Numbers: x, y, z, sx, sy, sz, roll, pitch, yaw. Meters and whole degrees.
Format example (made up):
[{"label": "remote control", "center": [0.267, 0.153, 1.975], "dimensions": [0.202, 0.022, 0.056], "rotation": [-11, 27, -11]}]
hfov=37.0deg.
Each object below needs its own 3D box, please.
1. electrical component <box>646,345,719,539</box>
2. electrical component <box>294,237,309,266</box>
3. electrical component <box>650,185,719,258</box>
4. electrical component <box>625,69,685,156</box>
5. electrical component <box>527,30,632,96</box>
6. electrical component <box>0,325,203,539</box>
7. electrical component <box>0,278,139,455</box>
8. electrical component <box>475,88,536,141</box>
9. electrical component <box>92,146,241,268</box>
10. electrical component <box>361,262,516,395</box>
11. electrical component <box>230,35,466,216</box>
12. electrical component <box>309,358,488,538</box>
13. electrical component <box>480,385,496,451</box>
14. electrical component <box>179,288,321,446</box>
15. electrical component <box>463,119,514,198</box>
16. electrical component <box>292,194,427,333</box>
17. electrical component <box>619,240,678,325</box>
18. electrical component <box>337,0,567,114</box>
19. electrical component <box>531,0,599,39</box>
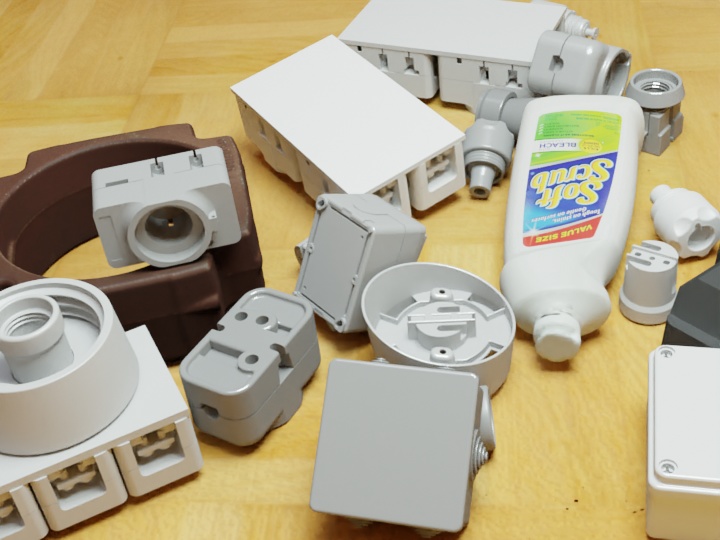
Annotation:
[{"label": "electrical component", "center": [0.221, 0.101, 0.619], "dimensions": [0.109, 0.056, 0.108], "rotation": [3, 40, 13]}, {"label": "electrical component", "center": [-0.021, -0.016, 0.814], "dimensions": [0.046, 0.040, 0.040], "rotation": [-34, 46, -20]}, {"label": "electrical component", "center": [0.238, -0.040, 0.799], "dimensions": [0.043, 0.043, 0.062], "rotation": [-15, 39, -9]}, {"label": "electrical component", "center": [0.246, -0.134, 0.901], "dimensions": [0.048, 0.055, 0.066], "rotation": [23, 48, 32]}, {"label": "electrical component", "center": [0.194, -0.170, 0.928], "dimensions": [0.059, 0.053, 0.095], "rotation": [22, 13, 30]}, {"label": "electrical component", "center": [-0.185, 0.109, 0.670], "dimensions": [0.150, 0.061, 0.089], "rotation": [-22, 41, -17]}, {"label": "electrical component", "center": [-0.193, 0.050, 0.644], "dimensions": [0.108, 0.060, 0.108], "rotation": [-4, 39, 4]}, {"label": "electrical component", "center": [0.132, -0.130, 0.923], "dimensions": [0.055, 0.045, 0.045], "rotation": [16, 45, 27]}, {"label": "electrical component", "center": [-0.129, -0.040, 0.717], "dimensions": [0.089, 0.050, 0.055], "rotation": [-12, 39, -6]}, {"label": "electrical component", "center": [0.053, 0.042, 0.712], "dimensions": [0.099, 0.064, 0.099], "rotation": [-5, 39, 4]}, {"label": "electrical component", "center": [-0.010, -0.109, 0.891], "dimensions": [0.105, 0.060, 0.186], "rotation": [-31, 50, -18]}, {"label": "electrical component", "center": [0.024, 0.102, 0.627], "dimensions": [0.100, 0.048, 0.099], "rotation": [5, 78, 15]}, {"label": "electrical component", "center": [0.059, 0.094, 0.668], "dimensions": [0.046, 0.040, 0.040], "rotation": [-8, 39, 8]}, {"label": "electrical component", "center": [-0.069, 0.065, 0.706], "dimensions": [0.054, 0.059, 0.095], "rotation": [16, 45, 26]}, {"label": "electrical component", "center": [0.102, -0.089, 0.881], "dimensions": [0.043, 0.043, 0.062], "rotation": [5, 60, 14]}, {"label": "electrical component", "center": [0.000, 0.000, 0.760], "dimensions": [0.061, 0.096, 0.062], "rotation": [-4, 29, -42]}, {"label": "electrical component", "center": [0.201, 0.008, 0.743], "dimensions": [0.040, 0.046, 0.040], "rotation": [-4, 39, 4]}, {"label": "electrical component", "center": [0.087, -0.204, 1.006], "dimensions": [0.186, 0.060, 0.105], "rotation": [12, 43, 22]}, {"label": "electrical component", "center": [0.194, -0.237, 1.046], "dimensions": [0.078, 0.040, 0.040], "rotation": [22, 48, 31]}]
